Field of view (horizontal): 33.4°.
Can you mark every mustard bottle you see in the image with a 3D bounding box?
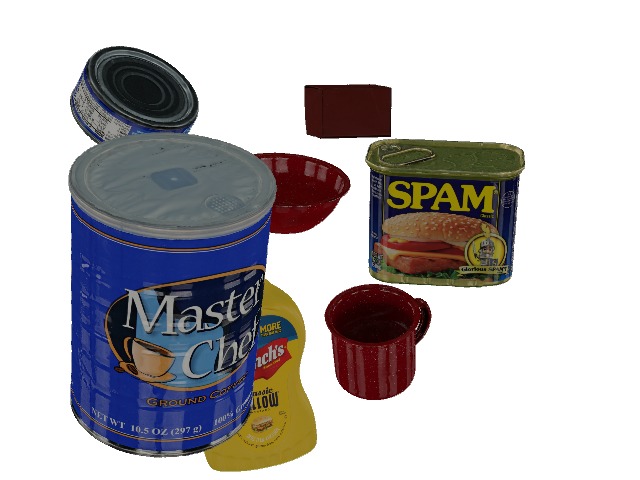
[{"bbox_3d":[-0.059,0.092,0.879,0.096,0.191,0.058,-9,19,-10],"label":"mustard bottle"}]

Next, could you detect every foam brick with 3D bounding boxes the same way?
[{"bbox_3d":[0.028,-0.132,1.088,0.078,0.051,0.053,-3,13,-19],"label":"foam brick"}]

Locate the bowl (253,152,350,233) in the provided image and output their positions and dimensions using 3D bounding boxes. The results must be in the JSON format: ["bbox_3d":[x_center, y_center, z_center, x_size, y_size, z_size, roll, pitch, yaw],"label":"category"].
[{"bbox_3d":[-0.047,-0.052,1.286,0.162,0.055,0.162,4,26,-2],"label":"bowl"}]

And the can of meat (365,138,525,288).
[{"bbox_3d":[0.081,-0.018,0.707,0.102,0.084,0.057,3,25,8],"label":"can of meat"}]

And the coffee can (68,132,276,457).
[{"bbox_3d":[-0.081,0.027,0.565,0.102,0.140,0.103,6,30,-3],"label":"coffee can"}]

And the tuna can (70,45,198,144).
[{"bbox_3d":[-0.130,-0.097,0.751,0.085,0.086,0.034,0,-41,-38],"label":"tuna can"}]

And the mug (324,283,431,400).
[{"bbox_3d":[0.063,0.098,1.063,0.117,0.081,0.093,-28,42,-27],"label":"mug"}]
